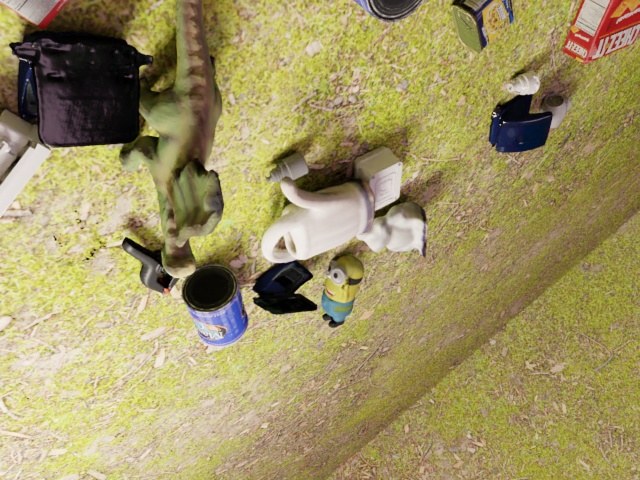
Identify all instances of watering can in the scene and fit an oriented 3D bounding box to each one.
[{"bbox_3d":[0.003,-0.046,0.923,0.226,0.105,0.341,-24,164,-19],"label":"watering can"}]

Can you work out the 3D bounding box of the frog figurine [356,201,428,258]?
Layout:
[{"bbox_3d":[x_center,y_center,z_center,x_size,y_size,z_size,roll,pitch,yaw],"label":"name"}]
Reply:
[{"bbox_3d":[0.161,-0.025,1.165,0.159,0.125,0.135,1,154,7],"label":"frog figurine"}]

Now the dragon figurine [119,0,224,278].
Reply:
[{"bbox_3d":[-0.148,-0.112,0.606,0.123,0.247,0.401,-7,139,-30],"label":"dragon figurine"}]
